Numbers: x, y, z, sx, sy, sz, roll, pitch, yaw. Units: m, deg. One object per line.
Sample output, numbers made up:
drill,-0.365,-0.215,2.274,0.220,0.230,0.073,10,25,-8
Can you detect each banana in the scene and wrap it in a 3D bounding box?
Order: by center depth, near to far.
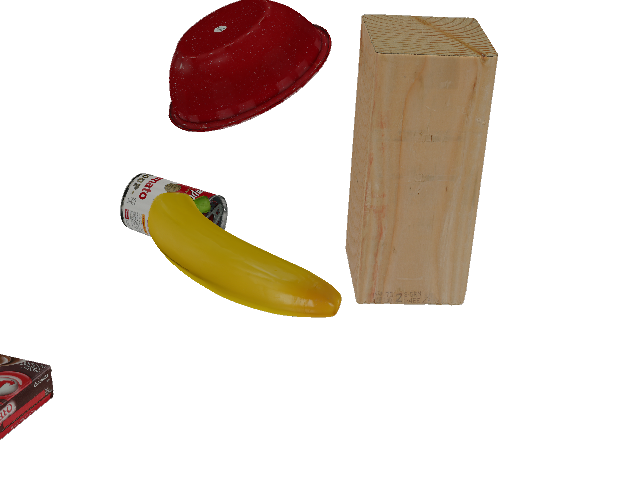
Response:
banana,-0.063,0.003,0.682,0.069,0.037,0.198,-13,28,-27

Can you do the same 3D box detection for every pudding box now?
pudding box,-0.311,0.136,0.952,0.114,0.039,0.089,7,22,21

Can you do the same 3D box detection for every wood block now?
wood block,0.073,-0.061,0.826,0.090,0.206,0.091,1,29,-4

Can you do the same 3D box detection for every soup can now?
soup can,-0.165,-0.032,1.204,0.102,0.068,0.068,17,6,21

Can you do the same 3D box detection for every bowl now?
bowl,-0.074,-0.166,0.941,0.162,0.055,0.162,-20,34,14
